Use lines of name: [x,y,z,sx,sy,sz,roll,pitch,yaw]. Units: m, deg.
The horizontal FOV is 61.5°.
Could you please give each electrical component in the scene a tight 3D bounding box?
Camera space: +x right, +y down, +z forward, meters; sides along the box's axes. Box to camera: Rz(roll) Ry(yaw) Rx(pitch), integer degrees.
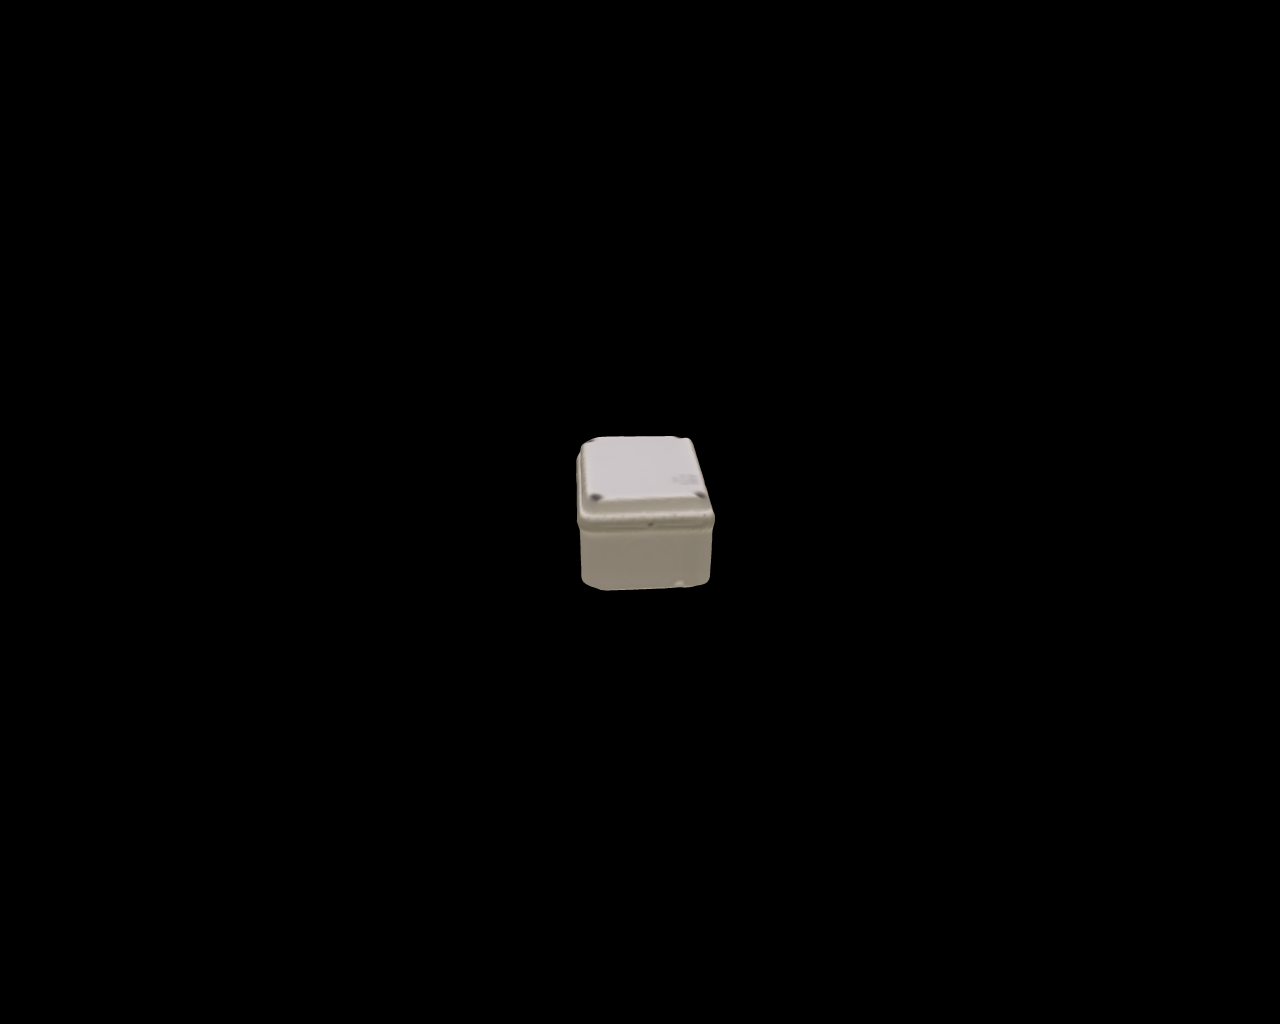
electrical component: [0.001,-0.003,0.650,0.078,0.057,0.113,-1,24,-3]
